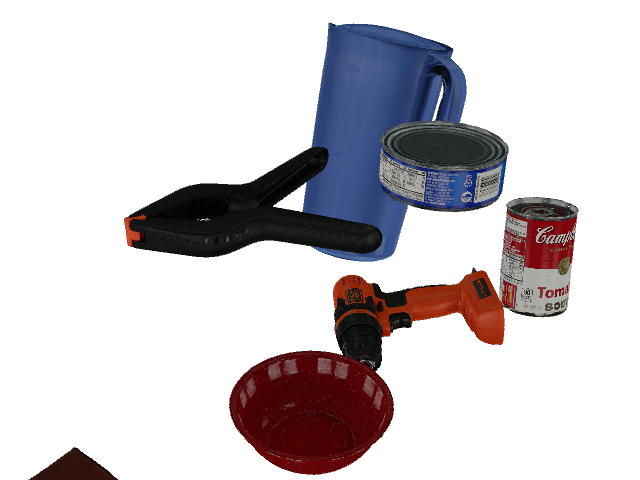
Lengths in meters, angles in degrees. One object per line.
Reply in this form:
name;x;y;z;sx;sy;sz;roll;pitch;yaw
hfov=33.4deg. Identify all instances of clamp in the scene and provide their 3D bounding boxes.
clamp;-0.065;-0.029;0.930;0.210;0.036;0.164;-6;32;-7

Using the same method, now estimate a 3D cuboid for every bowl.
bowl;-0.009;0.180;1.057;0.162;0.055;0.162;0;33;0

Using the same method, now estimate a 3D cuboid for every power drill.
power drill;0.108;0.089;1.206;0.187;0.057;0.184;-3;27;-2

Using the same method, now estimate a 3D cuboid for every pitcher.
pitcher;0.059;-0.102;1.133;0.145;0.243;0.149;10;16;-4

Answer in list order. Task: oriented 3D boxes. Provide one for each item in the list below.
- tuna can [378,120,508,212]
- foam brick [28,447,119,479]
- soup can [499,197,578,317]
tuna can;0.082;-0.051;0.723;0.086;0.034;0.086;2;26;-1
foam brick;-0.097;0.139;0.457;0.078;0.051;0.052;26;45;33
soup can;0.211;0.016;1.040;0.068;0.102;0.068;1;18;-1
